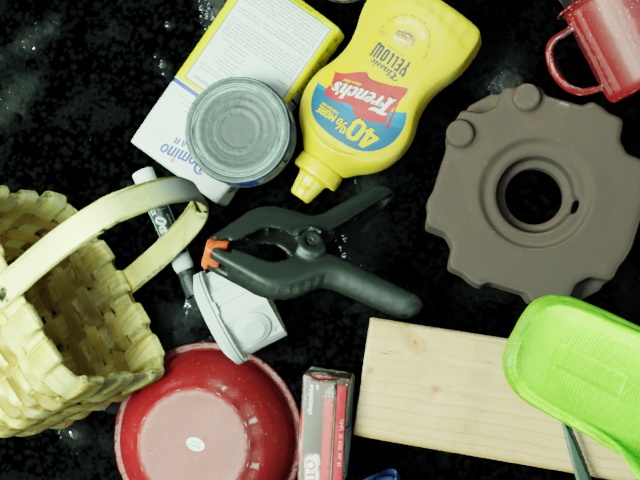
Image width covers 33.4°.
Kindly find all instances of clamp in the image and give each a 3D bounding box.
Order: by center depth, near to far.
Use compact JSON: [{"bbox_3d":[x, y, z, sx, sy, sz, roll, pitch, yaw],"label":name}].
[{"bbox_3d":[-0.005,0.001,0.832,0.171,0.039,0.120,8,48,-13],"label":"clamp"}]

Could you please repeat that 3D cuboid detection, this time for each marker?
[{"bbox_3d":[-0.126,-0.004,0.896,0.020,0.020,0.121,-25,83,5],"label":"marker"}]

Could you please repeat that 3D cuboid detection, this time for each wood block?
[{"bbox_3d":[0.137,0.119,0.816,0.206,0.090,0.090,8,87,8],"label":"wood block"}]

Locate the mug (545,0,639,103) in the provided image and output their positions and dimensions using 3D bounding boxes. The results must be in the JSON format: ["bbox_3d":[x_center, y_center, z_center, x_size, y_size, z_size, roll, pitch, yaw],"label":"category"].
[{"bbox_3d":[0.233,-0.154,0.823,0.117,0.093,0.081,-26,88,4],"label":"mug"}]

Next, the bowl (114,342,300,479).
[{"bbox_3d":[-0.096,0.164,0.863,0.162,0.055,0.162,-1,86,7],"label":"bowl"}]

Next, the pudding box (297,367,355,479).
[{"bbox_3d":[0.004,0.146,0.821,0.039,0.113,0.090,4,86,5],"label":"pudding box"}]

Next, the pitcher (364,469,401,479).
[{"bbox_3d":[0.057,0.311,0.805,0.145,0.149,0.243,-32,86,-11],"label":"pitcher"}]

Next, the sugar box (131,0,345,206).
[{"bbox_3d":[-0.067,-0.125,0.884,0.093,0.048,0.176,36,95,7],"label":"sugar box"}]

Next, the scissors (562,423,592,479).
[{"bbox_3d":[0.221,0.227,0.750,0.096,0.016,0.202,2,75,-25],"label":"scissors"}]

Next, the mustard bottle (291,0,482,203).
[{"bbox_3d":[0.039,-0.112,0.862,0.096,0.058,0.191,36,92,10],"label":"mustard bottle"}]

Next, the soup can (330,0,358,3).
[{"bbox_3d":[0.015,-0.236,0.851,0.068,0.102,0.068,0,86,8],"label":"soup can"}]

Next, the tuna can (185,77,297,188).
[{"bbox_3d":[-0.063,-0.085,0.841,0.086,0.033,0.086,0,89,5],"label":"tuna can"}]
